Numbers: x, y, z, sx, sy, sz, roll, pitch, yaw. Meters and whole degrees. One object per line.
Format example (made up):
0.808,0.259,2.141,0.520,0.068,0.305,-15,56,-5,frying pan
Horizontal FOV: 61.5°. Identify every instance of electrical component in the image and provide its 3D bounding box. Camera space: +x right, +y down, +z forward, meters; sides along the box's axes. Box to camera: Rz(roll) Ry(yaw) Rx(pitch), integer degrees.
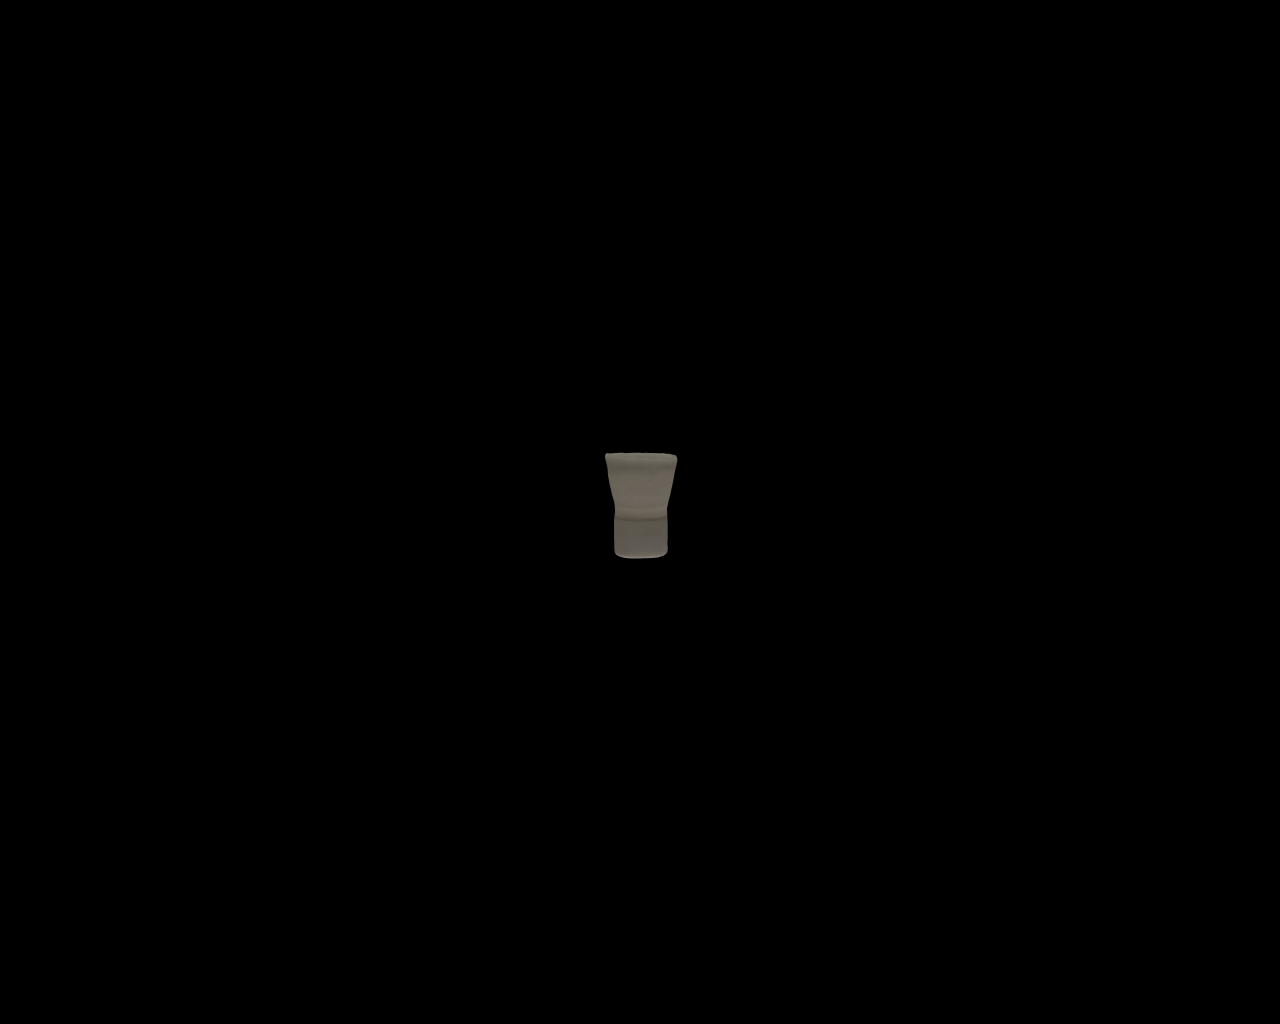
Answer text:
0.001,-0.003,0.650,0.044,0.065,0.044,0,7,0,electrical component
